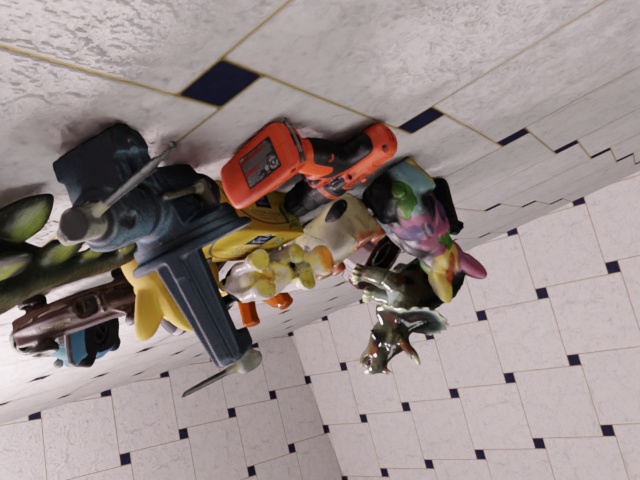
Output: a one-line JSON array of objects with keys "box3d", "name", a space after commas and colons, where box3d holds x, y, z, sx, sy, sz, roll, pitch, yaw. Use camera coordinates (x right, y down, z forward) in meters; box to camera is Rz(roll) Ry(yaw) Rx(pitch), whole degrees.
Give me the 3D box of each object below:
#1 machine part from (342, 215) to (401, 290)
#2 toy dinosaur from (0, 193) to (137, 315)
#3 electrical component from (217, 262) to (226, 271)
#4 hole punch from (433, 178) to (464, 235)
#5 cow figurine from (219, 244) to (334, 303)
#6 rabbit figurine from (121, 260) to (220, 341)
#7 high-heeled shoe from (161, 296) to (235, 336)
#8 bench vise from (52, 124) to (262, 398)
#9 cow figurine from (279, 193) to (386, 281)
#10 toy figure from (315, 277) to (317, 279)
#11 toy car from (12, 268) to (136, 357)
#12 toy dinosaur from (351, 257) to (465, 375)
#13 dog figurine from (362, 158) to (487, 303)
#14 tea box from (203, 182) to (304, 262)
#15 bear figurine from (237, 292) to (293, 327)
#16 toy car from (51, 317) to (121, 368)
[{"box3d": [0.114, 0.019, 1.099, 0.179, 0.056, 0.179, -42, 153, -27], "name": "machine part"}, {"box3d": [-0.325, 0.032, 0.468, 0.198, 0.105, 0.471, -33, 169, 32], "name": "toy dinosaur"}, {"box3d": [-0.189, 0.042, 0.906, 0.078, 0.045, 0.102, -50, 171, -3], "name": "electrical component"}, {"box3d": [0.193, -0.048, 1.023, 0.142, 0.115, 0.092, -11, 172, -41], "name": "hole punch"}, {"box3d": [-0.058, 0.050, 0.773, 0.098, 0.068, 0.167, -23, 170, 42], "name": "cow figurine"}, {"box3d": [-0.208, 0.049, 0.698, 0.122, 0.162, 0.173, -10, 151, 4], "name": "rabbit figurine"}, {"box3d": [-0.246, 0.131, 1.122, 0.145, 0.086, 0.248, -26, 172, 0], "name": "high-heeled shoe"}, {"box3d": [-0.121, 0.018, 0.477, 0.129, 0.240, 0.223, -26, -176, 3], "name": "bench vise"}, {"box3d": [-0.002, -0.003, 0.869, 0.195, 0.127, 0.085, -41, 160, 33], "name": "cow figurine"}, {"box3d": [-0.004, 0.016, 1.028, 0.082, 0.089, 0.180, -19, 160, 8], "name": "toy figure"}, {"box3d": [-0.342, 0.101, 0.777, 0.202, 0.089, 0.053, -18, 168, -11], "name": "toy car"}, {"box3d": [0.198, 0.076, 1.005, 0.405, 0.192, 0.131, -38, 137, -36], "name": "toy dinosaur"}, {"box3d": [0.173, -0.009, 0.865, 0.108, 0.219, 0.191, -37, 168, 0], "name": "dog figurine"}, {"box3d": [-0.108, -0.019, 0.705, 0.098, 0.068, 0.169, -27, 166, 26], "name": "tea box"}, {"box3d": [-0.116, 0.119, 1.178, 0.120, 0.132, 0.195, -29, 162, 2], "name": "bear figurine"}, {"box3d": [-0.401, 0.146, 0.887, 0.103, 0.109, 0.161, 0, -178, 5], "name": "toy car"}]
